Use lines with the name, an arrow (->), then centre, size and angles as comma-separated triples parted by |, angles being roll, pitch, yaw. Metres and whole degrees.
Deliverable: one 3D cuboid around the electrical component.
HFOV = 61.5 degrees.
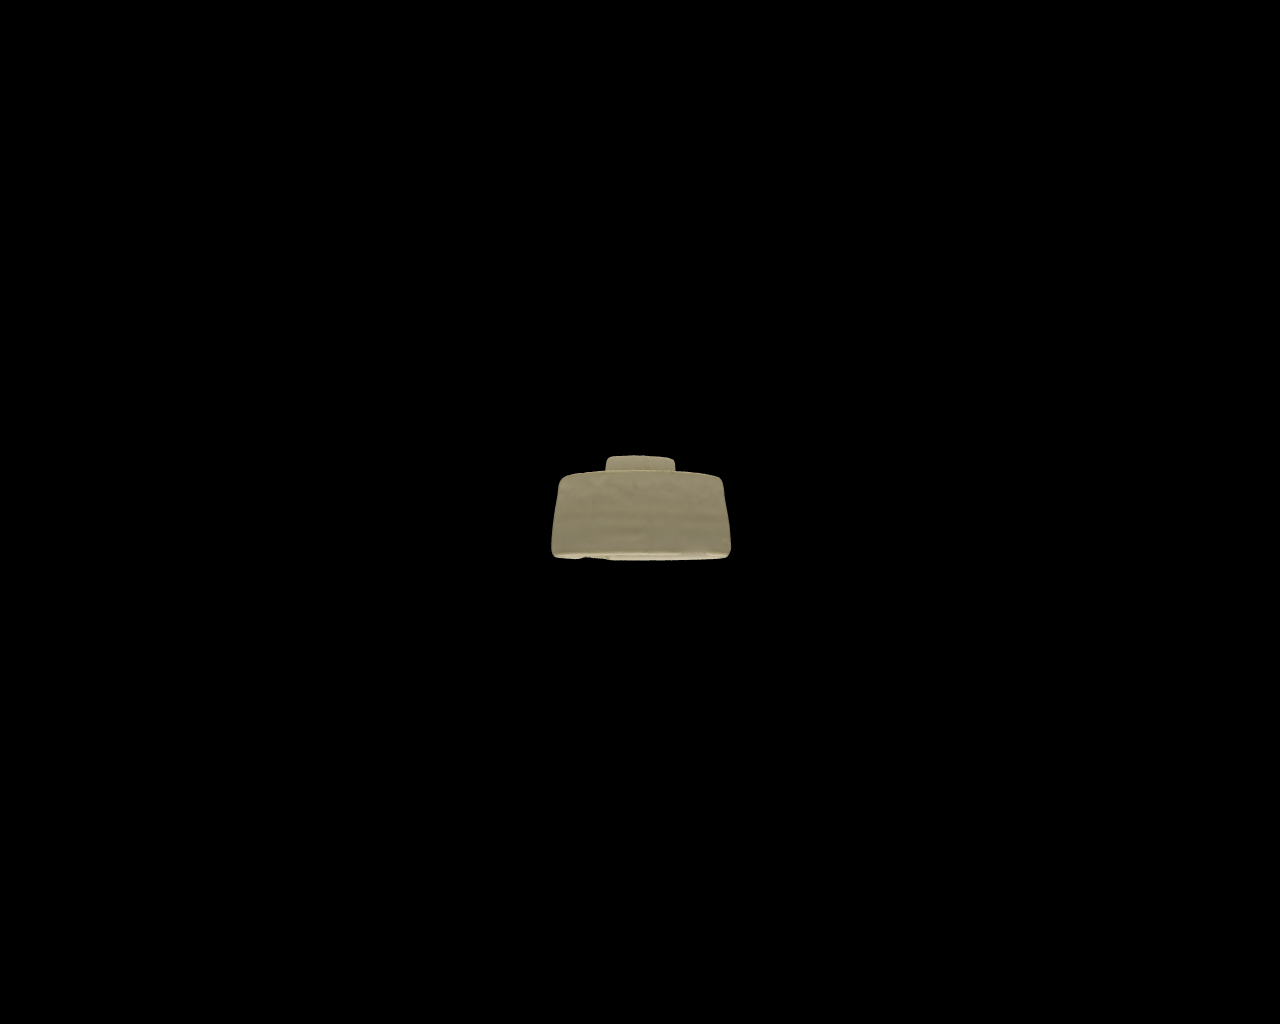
electrical component -> 0.001, -0.003, 0.650 | 0.108, 0.060, 0.108 | 0, -4, 0
